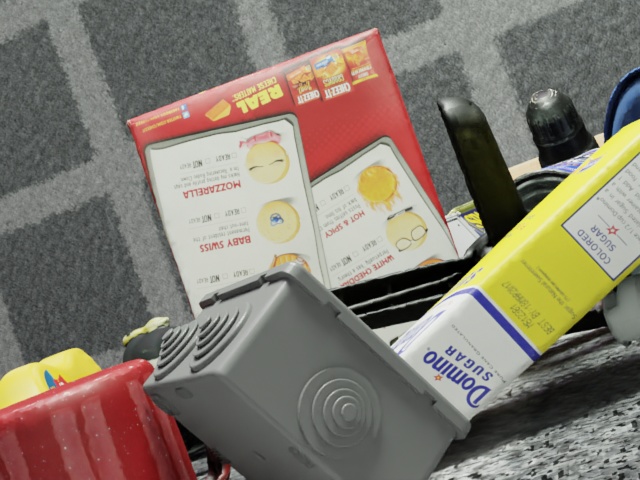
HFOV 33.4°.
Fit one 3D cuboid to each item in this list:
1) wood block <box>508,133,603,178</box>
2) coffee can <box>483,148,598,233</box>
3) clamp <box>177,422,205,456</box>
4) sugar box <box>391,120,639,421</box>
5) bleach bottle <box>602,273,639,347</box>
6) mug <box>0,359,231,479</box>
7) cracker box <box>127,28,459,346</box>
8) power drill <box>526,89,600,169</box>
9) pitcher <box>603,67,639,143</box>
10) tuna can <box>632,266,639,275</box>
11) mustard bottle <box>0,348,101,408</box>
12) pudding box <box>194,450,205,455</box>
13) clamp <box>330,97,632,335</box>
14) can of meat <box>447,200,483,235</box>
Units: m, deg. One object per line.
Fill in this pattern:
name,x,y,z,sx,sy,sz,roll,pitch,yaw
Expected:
wood block,0.269,-0.040,1.009,0.206,0.091,0.090,-20,-28,30
coffee can,0.196,-0.011,0.789,0.103,0.103,0.140,-21,-1,35
clamp,-0.139,0.142,0.645,0.120,0.039,0.172,-18,-2,-33
sugar box,0.093,0.018,0.468,0.176,0.048,0.093,-41,-4,0
bleach bottle,0.225,-0.006,0.403,0.251,0.068,0.102,-24,-3,33
mug,-0.084,0.095,0.433,0.117,0.081,0.093,-20,-1,-43
cracker box,-0.004,0.001,0.660,0.164,0.214,0.072,-20,-3,6
power drill,0.277,-0.066,0.869,0.188,0.184,0.057,-13,38,29
pitcher,0.292,-0.053,0.598,0.242,0.145,0.149,-16,12,-12
tuna can,0.177,0.003,0.680,0.086,0.086,0.034,-20,-2,-9
mustard bottle,-0.214,0.143,0.843,0.058,0.096,0.191,-19,-1,5
pudding box,-0.083,0.124,0.746,0.090,0.039,0.113,-20,-1,11
clamp,0.086,0.019,0.569,0.209,0.036,0.165,21,-54,-36
can of meat,0.142,0.015,0.882,0.057,0.084,0.102,-64,-17,17
